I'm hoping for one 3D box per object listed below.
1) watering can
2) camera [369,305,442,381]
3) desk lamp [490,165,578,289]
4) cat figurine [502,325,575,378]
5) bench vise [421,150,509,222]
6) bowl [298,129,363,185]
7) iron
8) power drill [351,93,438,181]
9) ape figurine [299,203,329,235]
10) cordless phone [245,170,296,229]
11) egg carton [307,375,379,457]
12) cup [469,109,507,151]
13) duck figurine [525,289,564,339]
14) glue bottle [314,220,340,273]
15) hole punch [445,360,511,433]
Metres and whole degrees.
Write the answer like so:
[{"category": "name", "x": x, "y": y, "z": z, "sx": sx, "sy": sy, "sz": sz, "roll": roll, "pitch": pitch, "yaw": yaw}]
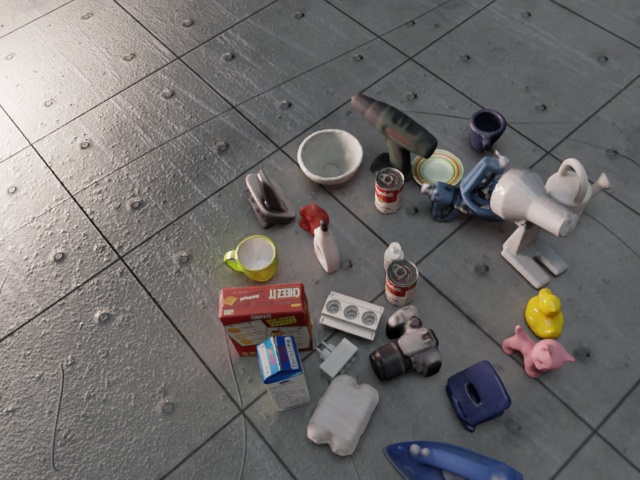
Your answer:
[{"category": "watering can", "x": 0.570, "y": -0.112, "z": 1.308, "sx": 0.173, "sy": 0.194, "sz": 0.100, "roll": -30, "pitch": 61, "yaw": -14}, {"category": "camera", "x": 0.167, "y": 0.221, "z": 1.188, "sx": 0.137, "sy": 0.101, "sz": 0.143, "roll": -21, "pitch": 60, "yaw": -9}, {"category": "desk lamp", "x": 0.469, "y": -0.034, "z": 1.256, "sx": 0.118, "sy": 0.214, "sz": 0.202, "roll": -32, "pitch": 62, "yaw": -15}, {"category": "cat figurine", "x": 0.442, "y": 0.222, "z": 1.159, "sx": 0.067, "sy": 0.118, "sz": 0.127, "roll": -38, "pitch": 63, "yaw": -17}, {"category": "bench vise", "x": 0.343, "y": -0.112, "z": 1.308, "sx": 0.207, "sy": 0.220, "sz": 0.121, "roll": -9, "pitch": 59, "yaw": -1}, {"category": "bowl", "x": 0.028, "y": -0.200, "z": 1.468, "sx": 0.167, "sy": 0.075, "sz": 0.167, "roll": -2, "pitch": 59, "yaw": 3}, {"category": "iron", "x": 0.239, "y": 0.418, "z": 1.040, "sx": 0.257, "sy": 0.141, "sz": 0.119, "roll": 18, "pitch": 62, "yaw": 14}, {"category": "power drill", "x": 0.174, "y": -0.241, "z": 1.404, "sx": 0.229, "sy": 0.208, "sz": 0.076, "roll": 29, "pitch": 65, "yaw": 19}, {"category": "ape figurine", "x": -0.017, "y": -0.057, "z": 1.374, "sx": 0.076, "sy": 0.092, "sz": 0.077, "roll": -9, "pitch": 59, "yaw": -1}, {"category": "cordless phone", "x": -0.128, "y": -0.126, "z": 1.369, "sx": 0.094, "sy": 0.185, "sz": 0.147, "roll": -28, "pitch": 61, "yaw": -12}, {"category": "egg carton", "x": 0.045, "y": 0.346, "z": 1.139, "sx": 0.107, "sy": 0.069, "sz": 0.150, "roll": 23, "pitch": 63, "yaw": 17}, {"category": "cup", "x": 0.423, "y": -0.262, "z": 1.467, "sx": 0.091, "sy": 0.095, "sz": 0.118, "roll": 6, "pitch": 59, "yaw": 8}, {"category": "duck figurine", "x": 0.484, "y": 0.153, "z": 1.216, "sx": 0.077, "sy": 0.086, "sz": 0.104, "roll": -5, "pitch": 59, "yaw": 1}, {"category": "glue bottle", "x": 0.012, "y": 0.005, "z": 1.287, "sx": 0.037, "sy": 0.173, "sz": 0.078, "roll": -29, "pitch": 61, "yaw": -13}, {"category": "hole punch", "x": 0.310, "y": 0.308, "z": 1.131, "sx": 0.101, "sy": 0.091, "sz": 0.108, "roll": -20, "pitch": 59, "yaw": -8}]
